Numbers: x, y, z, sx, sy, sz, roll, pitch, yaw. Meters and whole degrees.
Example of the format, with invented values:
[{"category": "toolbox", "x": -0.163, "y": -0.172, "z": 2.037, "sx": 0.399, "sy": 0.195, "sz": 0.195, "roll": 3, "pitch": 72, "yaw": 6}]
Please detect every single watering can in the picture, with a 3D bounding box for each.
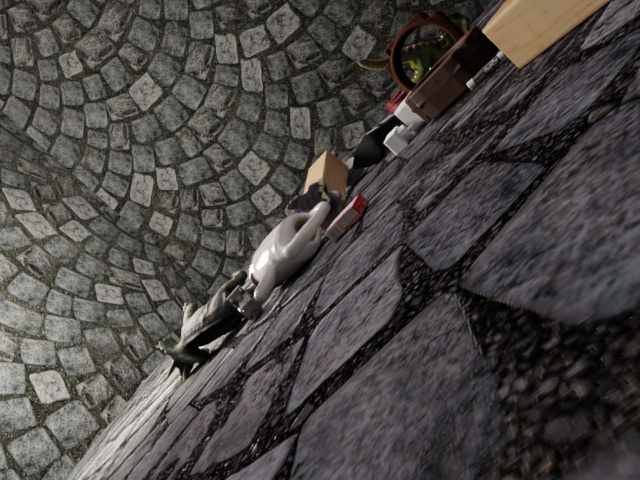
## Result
[{"category": "watering can", "x": -0.087, "y": 0.041, "z": 1.118, "sx": 0.220, "sy": 0.104, "sz": 0.355, "roll": -42, "pitch": 8, "yaw": 45}]

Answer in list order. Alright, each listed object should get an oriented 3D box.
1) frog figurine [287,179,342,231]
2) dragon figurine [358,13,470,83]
[{"category": "frog figurine", "x": 0.004, "y": -0.066, "z": 1.320, "sx": 0.123, "sy": 0.139, "sz": 0.156, "roll": 24, "pitch": -15, "yaw": 27}, {"category": "dragon figurine", "x": 0.324, "y": -0.564, "z": 1.493, "sx": 0.412, "sy": 0.124, "sz": 0.238, "roll": -8, "pitch": -28, "yaw": -38}]
